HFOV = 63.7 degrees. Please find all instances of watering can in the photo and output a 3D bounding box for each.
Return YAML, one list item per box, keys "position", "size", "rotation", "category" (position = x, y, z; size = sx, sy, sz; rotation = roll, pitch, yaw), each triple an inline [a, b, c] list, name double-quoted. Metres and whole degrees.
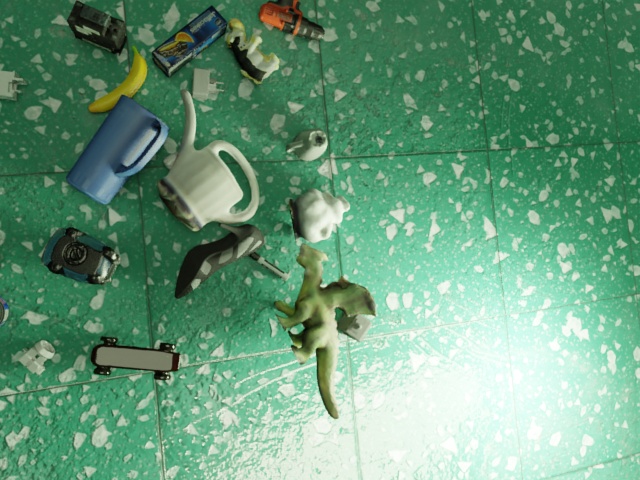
- position: [-0.298, -0.170, 1.254]
  size: [0.226, 0.104, 0.344]
  rotation: [-40, 107, -15]
  category: "watering can"

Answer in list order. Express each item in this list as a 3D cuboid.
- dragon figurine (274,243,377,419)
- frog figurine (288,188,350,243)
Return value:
- position: [0.031, 0.200, 1.284]
  size: [0.244, 0.120, 0.414]
  rotation: [-28, 77, -8]
  category: "dragon figurine"
- position: [0.004, -0.067, 1.339]
  size: [0.159, 0.121, 0.139]
  rotation: [-12, 72, -5]
  category: "frog figurine"
